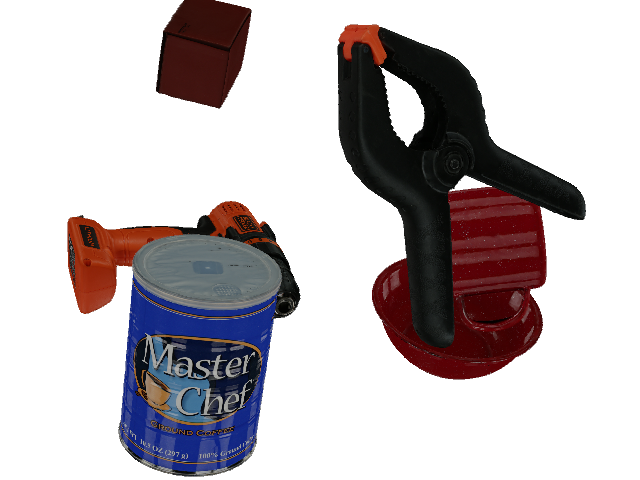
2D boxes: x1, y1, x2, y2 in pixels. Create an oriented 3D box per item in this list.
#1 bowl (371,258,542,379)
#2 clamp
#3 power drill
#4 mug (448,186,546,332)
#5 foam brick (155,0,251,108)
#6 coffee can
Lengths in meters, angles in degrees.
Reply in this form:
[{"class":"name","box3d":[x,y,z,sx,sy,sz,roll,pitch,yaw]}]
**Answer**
[{"class":"bowl","box3d":[0.124,0.081,1.009,0.162,0.055,0.162,6,34,-4]},{"class":"clamp","box3d":[0.056,-0.030,0.547,0.171,0.120,0.039,45,-17,-22]},{"class":"power drill","box3d":[-0.124,0.022,0.948,0.187,0.057,0.185,-3,24,-20]},{"class":"mug","box3d":[0.129,0.012,0.819,0.081,0.117,0.093,-7,-17,6]},{"class":"foam brick","box3d":[-0.089,-0.146,0.815,0.053,0.051,0.078,14,35,2]},{"class":"coffee can","box3d":[-0.087,0.080,0.759,0.102,0.140,0.103,8,24,-4]}]
